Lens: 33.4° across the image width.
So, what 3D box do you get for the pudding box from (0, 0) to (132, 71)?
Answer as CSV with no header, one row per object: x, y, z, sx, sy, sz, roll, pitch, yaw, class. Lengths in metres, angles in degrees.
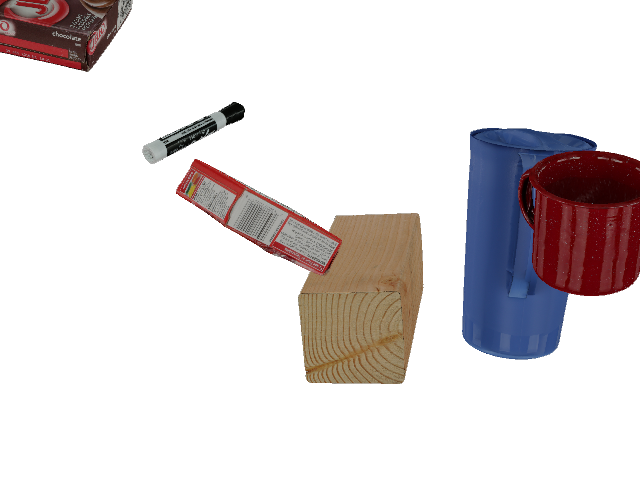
-0.201,-0.178,0.819,0.090,0.039,0.113,13,37,2,pudding box

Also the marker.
-0.119,-0.105,1.028,0.120,0.020,0.020,-33,21,-36,marker

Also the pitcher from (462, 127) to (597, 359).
0.217,0.004,1.155,0.148,0.243,0.145,-8,19,-37,pitcher

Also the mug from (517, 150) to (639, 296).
0.194,-0.016,0.810,0.093,0.081,0.117,-24,35,-31,mug

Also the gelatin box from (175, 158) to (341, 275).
-0.040,-0.015,0.693,0.089,0.030,0.073,28,2,-37,gelatin box

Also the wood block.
0.045,0.050,1.019,0.091,0.090,0.206,-1,21,10,wood block
